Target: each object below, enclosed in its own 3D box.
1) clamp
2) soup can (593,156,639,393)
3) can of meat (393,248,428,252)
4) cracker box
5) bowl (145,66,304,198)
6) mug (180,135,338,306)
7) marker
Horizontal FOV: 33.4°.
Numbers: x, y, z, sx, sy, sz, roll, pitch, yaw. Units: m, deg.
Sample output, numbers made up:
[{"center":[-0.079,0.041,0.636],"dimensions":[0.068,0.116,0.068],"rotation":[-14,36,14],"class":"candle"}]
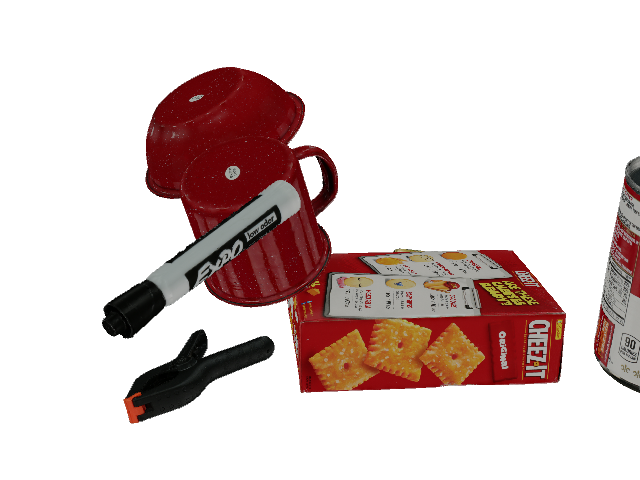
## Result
[{"center":[-0.131,0.139,1.124],"dimensions":[0.120,0.039,0.171],"rotation":[-10,20,36],"class":"clamp"},{"center":[0.172,0.017,0.511],"dimensions":[0.068,0.102,0.068],"rotation":[2,27,-1],"class":"soup can"},{"center":[0.110,0.064,1.150],"dimensions":[0.057,0.084,0.102],"rotation":[6,14,-19],"class":"can of meat"},{"center":[0.081,0.066,0.919],"dimensions":[0.213,0.072,0.164],"rotation":[-1,18,-5],"class":"cracker box"},{"center":[-0.098,-0.108,0.958],"dimensions":[0.162,0.055,0.162],"rotation":[-20,32,13],"class":"bowl"},{"center":[-0.036,-0.022,0.724],"dimensions":[0.117,0.081,0.093],"rotation":[-33,43,-18],"class":"mug"},{"center":[-0.055,0.008,0.504],"dimensions":[0.020,0.020,0.120],"rotation":[0,31,48],"class":"marker"}]
